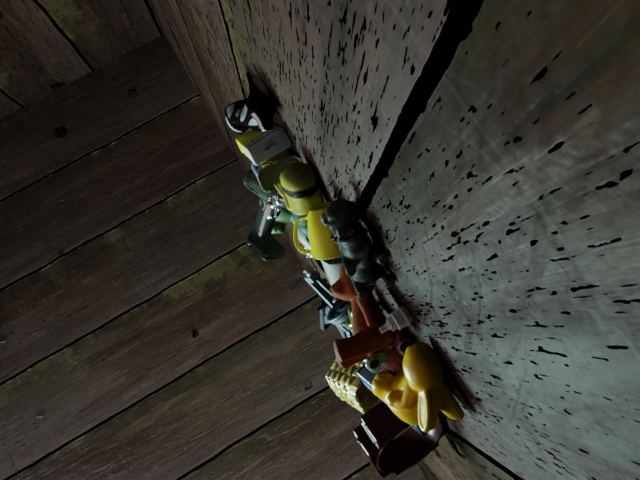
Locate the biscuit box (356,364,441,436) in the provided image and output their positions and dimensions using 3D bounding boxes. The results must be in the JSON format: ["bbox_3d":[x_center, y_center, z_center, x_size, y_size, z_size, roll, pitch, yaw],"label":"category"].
[{"bbox_3d":[0.170,0.340,1.189,0.203,0.059,0.062,33,159,48],"label":"biscuit box"}]

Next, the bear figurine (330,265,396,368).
[{"bbox_3d":[0.063,0.126,1.024,0.120,0.132,0.196,82,166,-71],"label":"bear figurine"}]

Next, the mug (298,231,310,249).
[{"bbox_3d":[-0.003,-0.004,1.296,0.107,0.081,0.109,50,176,2],"label":"mug"}]

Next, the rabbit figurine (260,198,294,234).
[{"bbox_3d":[-0.118,-0.109,1.548,0.170,0.121,0.159,29,-130,-73],"label":"rabbit figurine"}]

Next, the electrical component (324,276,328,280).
[{"bbox_3d":[0.036,0.088,1.572,0.102,0.045,0.078,166,102,-81],"label":"electrical component"}]

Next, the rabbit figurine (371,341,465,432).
[{"bbox_3d":[0.173,0.257,0.948,0.173,0.122,0.162,93,158,-43],"label":"rabbit figurine"}]

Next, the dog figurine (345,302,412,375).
[{"bbox_3d":[0.130,0.219,1.153,0.191,0.108,0.219,60,179,-25],"label":"dog figurine"}]

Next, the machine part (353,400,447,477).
[{"bbox_3d":[0.193,0.452,1.264,0.087,0.201,0.201,49,168,49],"label":"machine part"}]

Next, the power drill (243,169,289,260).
[{"bbox_3d":[-0.107,-0.055,1.272,0.232,0.086,0.207,38,135,34],"label":"power drill"}]

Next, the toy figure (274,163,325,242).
[{"bbox_3d":[-0.023,-0.075,1.105,0.089,0.082,0.180,17,133,53],"label":"toy figure"}]

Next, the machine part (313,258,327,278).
[{"bbox_3d":[0.002,0.015,1.428,0.179,0.056,0.179,59,173,12],"label":"machine part"}]

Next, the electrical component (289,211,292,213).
[{"bbox_3d":[-0.067,-0.106,1.442,0.075,0.048,0.119,58,174,11],"label":"electrical component"}]

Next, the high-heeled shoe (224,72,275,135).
[{"bbox_3d":[-0.142,-0.246,1.148,0.248,0.086,0.145,121,131,-68],"label":"high-heeled shoe"}]

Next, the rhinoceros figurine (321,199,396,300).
[{"bbox_3d":[0.064,0.013,0.895,0.112,0.073,0.190,-112,-4,-47],"label":"rhinoceros figurine"}]

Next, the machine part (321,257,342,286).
[{"bbox_3d":[0.049,0.060,1.163,0.079,0.079,0.243,55,172,35],"label":"machine part"}]

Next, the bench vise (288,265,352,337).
[{"bbox_3d":[0.043,0.151,1.349,0.240,0.129,0.224,43,169,-11],"label":"bench vise"}]

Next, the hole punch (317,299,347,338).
[{"bbox_3d":[0.062,0.199,1.517,0.092,0.142,0.115,19,131,34],"label":"hole punch"}]
